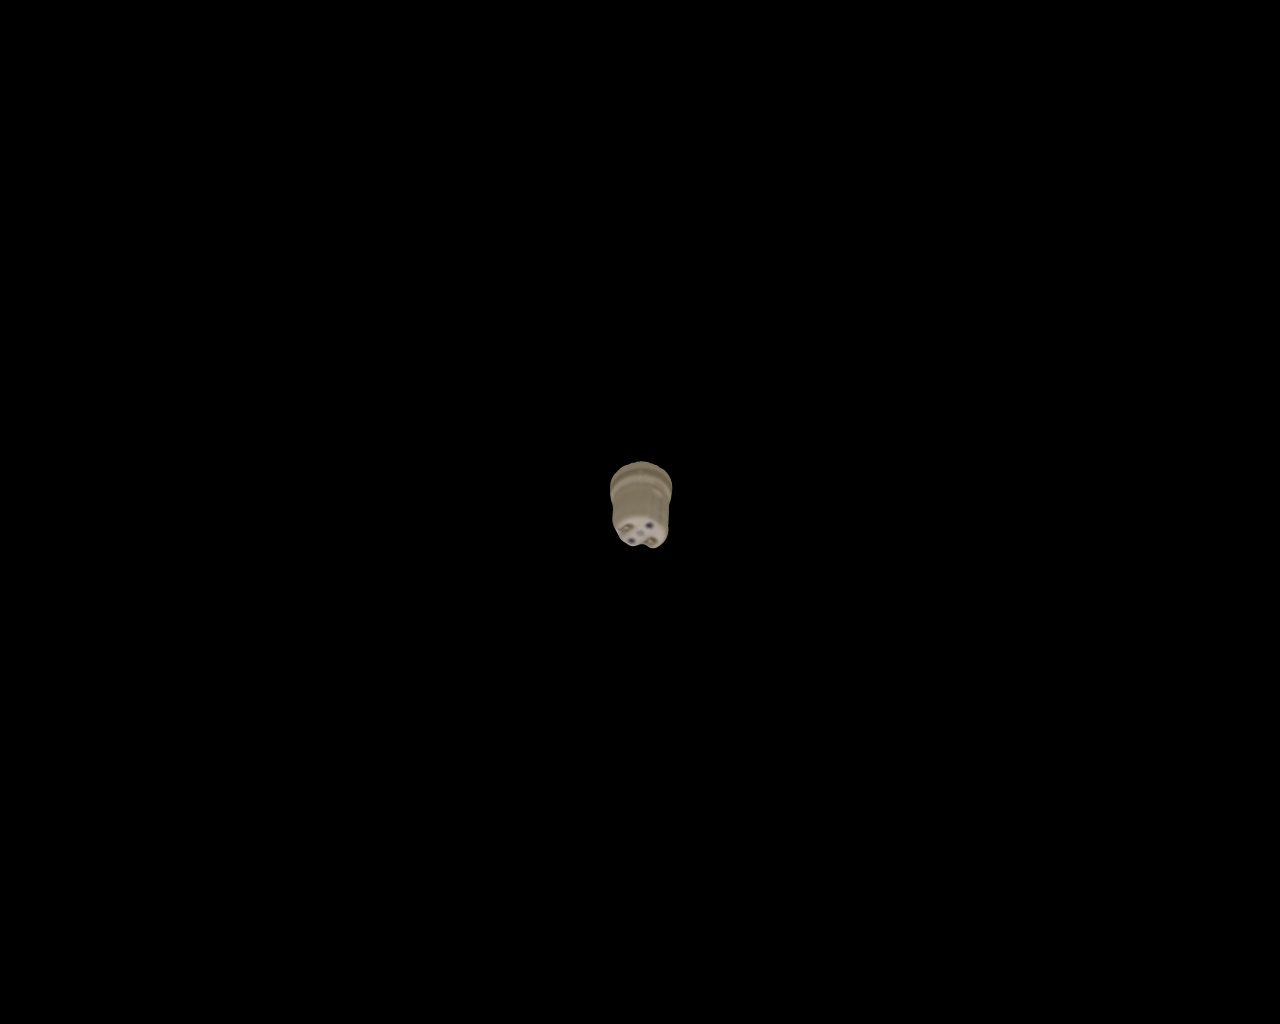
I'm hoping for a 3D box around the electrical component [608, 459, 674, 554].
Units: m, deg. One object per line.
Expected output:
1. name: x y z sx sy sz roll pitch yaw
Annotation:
1. electrical component: 0.001 -0.003 0.650 0.040 0.040 0.046 0 44 0
